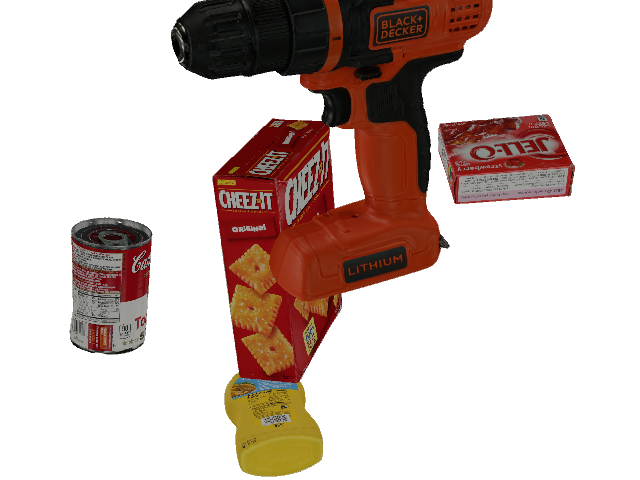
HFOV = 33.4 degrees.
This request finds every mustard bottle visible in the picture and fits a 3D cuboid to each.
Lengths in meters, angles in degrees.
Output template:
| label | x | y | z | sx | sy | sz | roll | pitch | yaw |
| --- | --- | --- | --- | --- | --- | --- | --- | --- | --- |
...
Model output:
| label | x | y | z | sx | sy | sz | roll | pitch | yaw |
| --- | --- | --- | --- | --- | --- | --- | --- | --- | --- |
| mustard bottle | -0.063 | 0.196 | 1.258 | 0.096 | 0.058 | 0.192 | -9 | 29 | -10 |

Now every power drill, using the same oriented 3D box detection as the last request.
| label | x | y | z | sx | sy | sz | roll | pitch | yaw |
| --- | --- | --- | --- | --- | --- | --- | --- | --- | --- |
| power drill | 0.009 | -0.060 | 0.602 | 0.184 | 0.188 | 0.057 | -13 | 35 | -22 |

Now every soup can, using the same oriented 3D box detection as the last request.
| label | x | y | z | sx | sy | sz | roll | pitch | yaw |
| --- | --- | --- | --- | --- | --- | --- | --- | --- | --- |
| soup can | -0.183 | 0.040 | 0.924 | 0.068 | 0.102 | 0.068 | 6 | 20 | -2 |

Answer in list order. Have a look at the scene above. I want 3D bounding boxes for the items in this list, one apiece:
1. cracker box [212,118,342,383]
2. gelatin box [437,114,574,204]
| label | x | y | z | sx | sy | sz | roll | pitch | yaw |
| --- | --- | --- | --- | --- | --- | --- | --- | --- | --- |
| cracker box | -0.034 | 0.007 | 1.051 | 0.072 | 0.214 | 0.164 | 4 | 26 | 17 |
| gelatin box | 0.137 | -0.062 | 0.799 | 0.089 | 0.030 | 0.073 | -5 | 37 | -1 |
